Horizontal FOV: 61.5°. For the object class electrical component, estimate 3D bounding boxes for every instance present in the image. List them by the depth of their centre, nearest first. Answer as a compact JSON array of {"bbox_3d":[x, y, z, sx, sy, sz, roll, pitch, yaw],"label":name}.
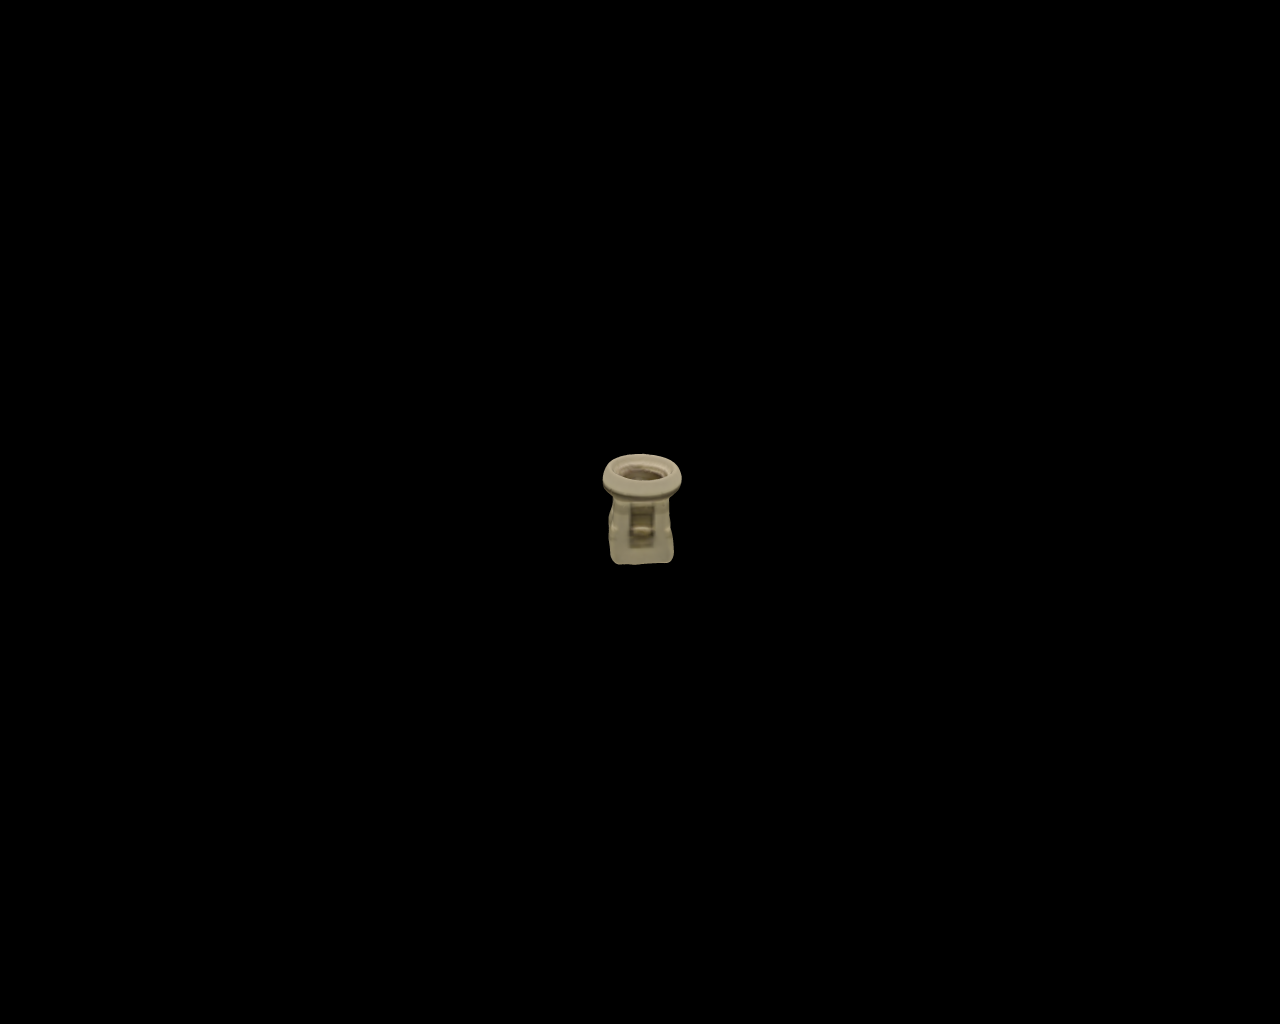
[{"bbox_3d":[0.001,-0.003,0.650,0.048,0.055,0.066,-1,24,-3],"label":"electrical component"}]
